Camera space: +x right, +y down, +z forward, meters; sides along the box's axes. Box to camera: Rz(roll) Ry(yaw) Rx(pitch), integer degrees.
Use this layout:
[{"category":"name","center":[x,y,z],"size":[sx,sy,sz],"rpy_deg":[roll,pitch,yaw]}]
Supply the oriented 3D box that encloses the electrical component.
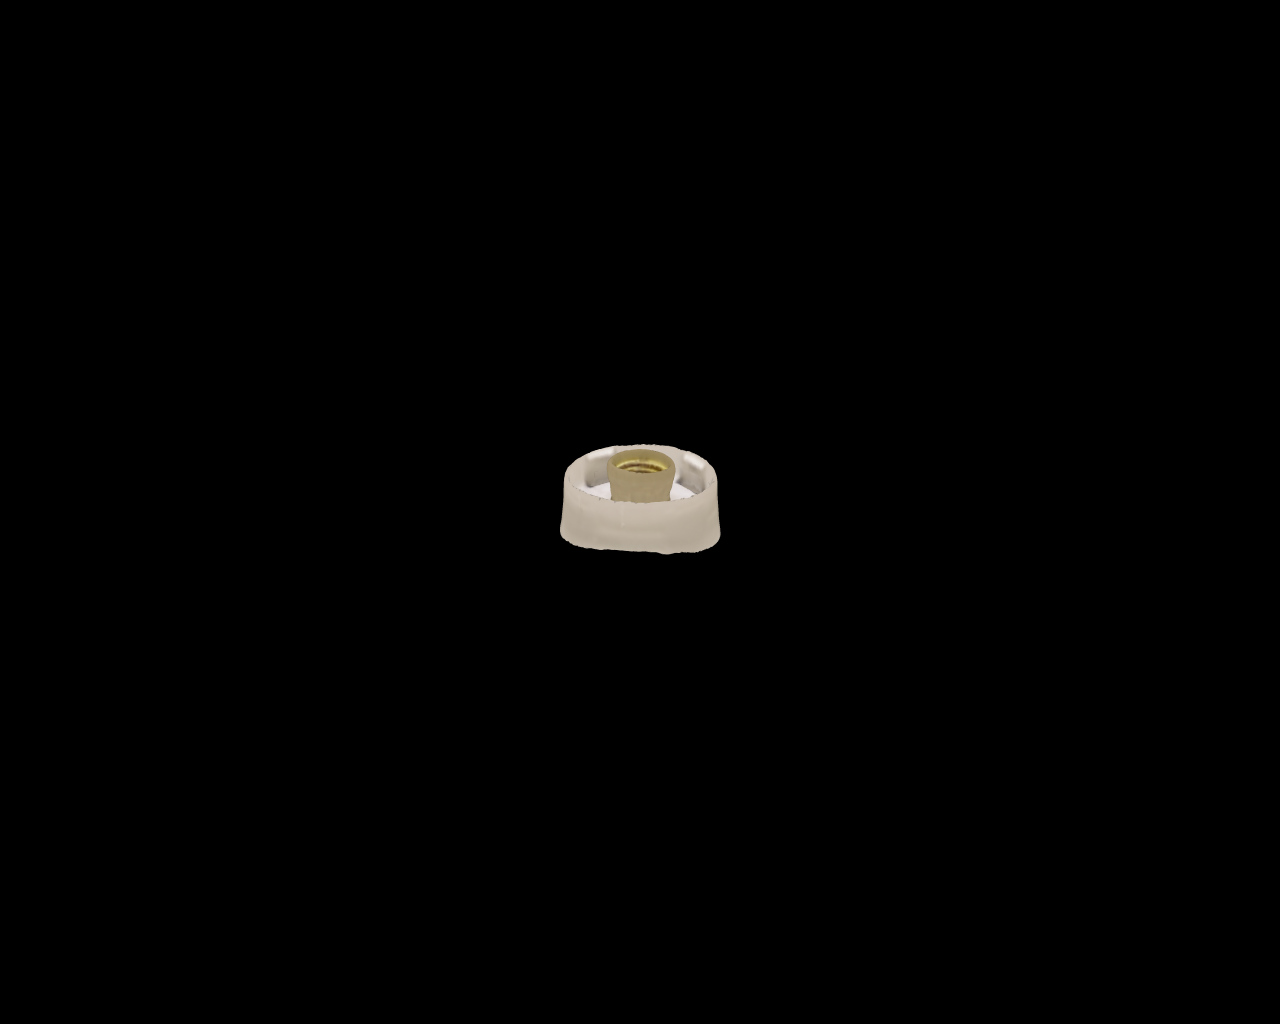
[{"category":"electrical component","center":[0.001,-0.003,0.650],"size":[0.099,0.064,0.099],"rpy_deg":[0,26,0]}]
